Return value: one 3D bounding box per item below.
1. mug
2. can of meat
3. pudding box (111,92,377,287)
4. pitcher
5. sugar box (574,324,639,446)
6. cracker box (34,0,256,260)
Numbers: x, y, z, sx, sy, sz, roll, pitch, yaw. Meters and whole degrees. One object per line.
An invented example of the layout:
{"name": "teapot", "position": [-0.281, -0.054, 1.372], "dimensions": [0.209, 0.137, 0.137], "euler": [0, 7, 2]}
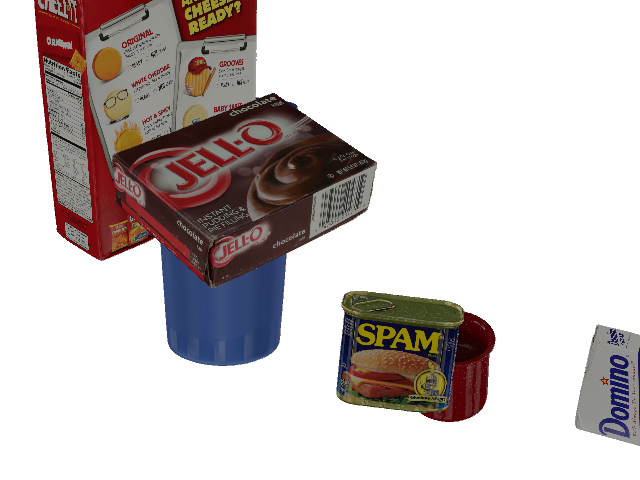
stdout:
{"name": "mug", "position": [0.137, 0.124, 1.095], "dimensions": [0.093, 0.081, 0.117], "euler": [19, 39, 31]}
{"name": "can of meat", "position": [0.065, 0.094, 0.899], "dimensions": [0.102, 0.084, 0.057], "euler": [7, 16, 4]}
{"name": "pudding box", "position": [-0.041, -0.031, 0.573], "dimensions": [0.113, 0.039, 0.090], "euler": [-25, 48, -34]}
{"name": "pitcher", "position": [-0.085, -0.015, 1.003], "dimensions": [0.149, 0.243, 0.145], "euler": [-4, 16, -20]}
{"name": "sugar box", "position": [0.319, 0.142, 0.935], "dimensions": [0.176, 0.093, 0.048], "euler": [12, 23, 16]}
{"name": "cracker box", "position": [-0.129, -0.113, 0.818], "dimensions": [0.072, 0.214, 0.163], "euler": [25, 36, 37]}
